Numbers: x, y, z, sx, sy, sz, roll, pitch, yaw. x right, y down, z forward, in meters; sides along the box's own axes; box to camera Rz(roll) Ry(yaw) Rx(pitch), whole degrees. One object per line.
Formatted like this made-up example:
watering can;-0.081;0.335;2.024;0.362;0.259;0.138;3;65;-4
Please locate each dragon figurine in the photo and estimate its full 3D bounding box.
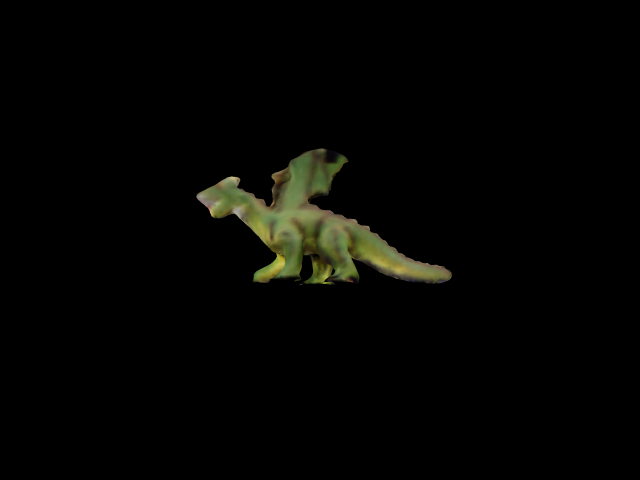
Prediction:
dragon figurine;0.003;-0.043;0.850;0.410;0.246;0.120;0;-15;0
